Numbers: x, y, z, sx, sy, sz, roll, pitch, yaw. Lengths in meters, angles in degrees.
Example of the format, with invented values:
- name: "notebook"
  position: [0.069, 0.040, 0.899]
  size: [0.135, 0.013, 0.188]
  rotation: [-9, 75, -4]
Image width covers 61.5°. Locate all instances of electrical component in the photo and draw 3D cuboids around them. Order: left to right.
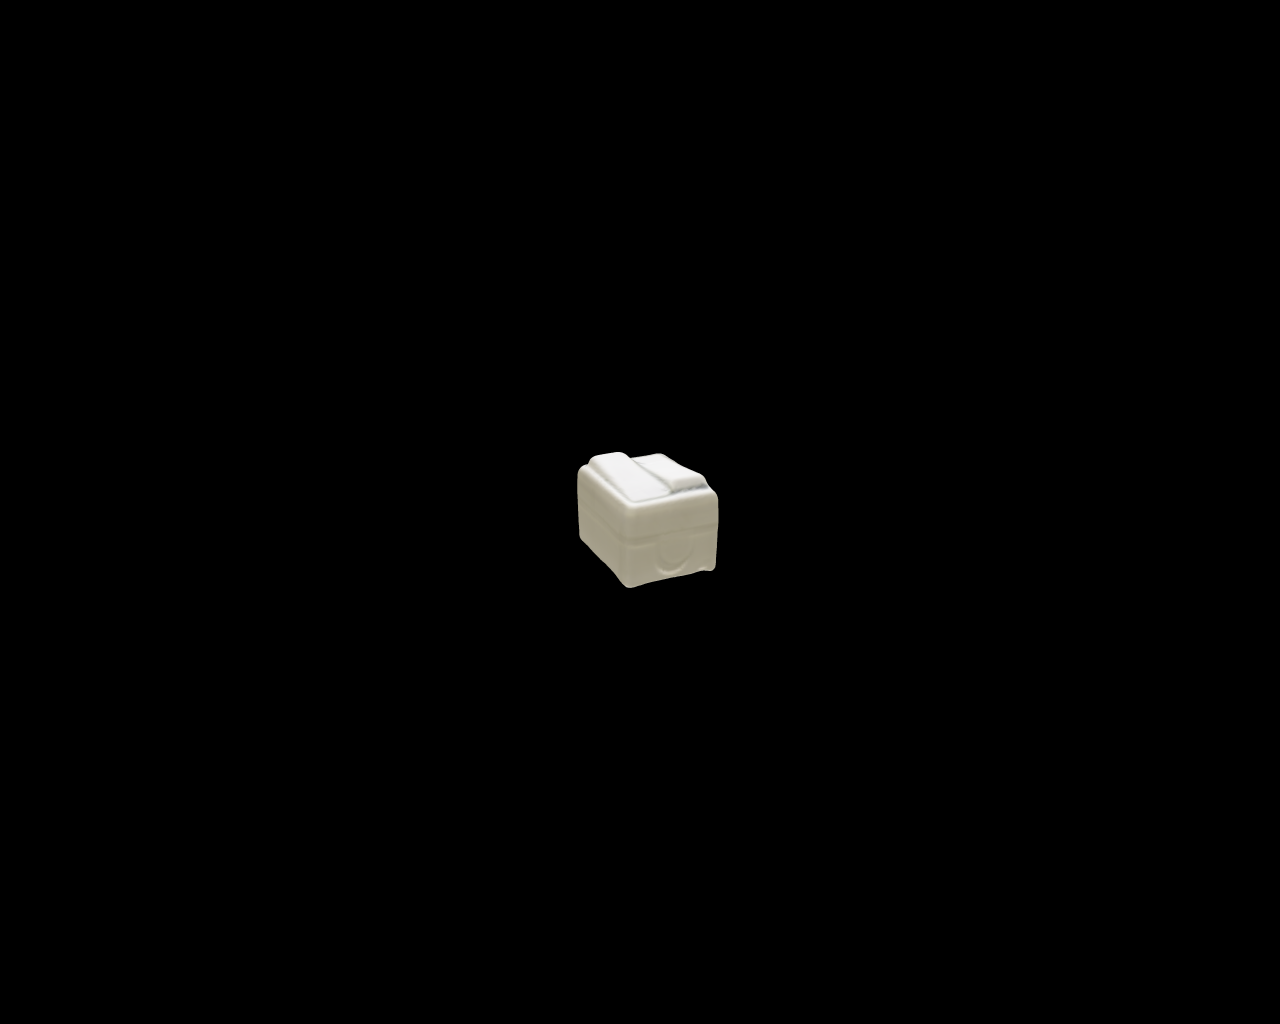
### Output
- name: "electrical component"
  position: [0.001, -0.003, 0.650]
  size: [0.062, 0.061, 0.096]
  rotation: [-10, 24, -22]
